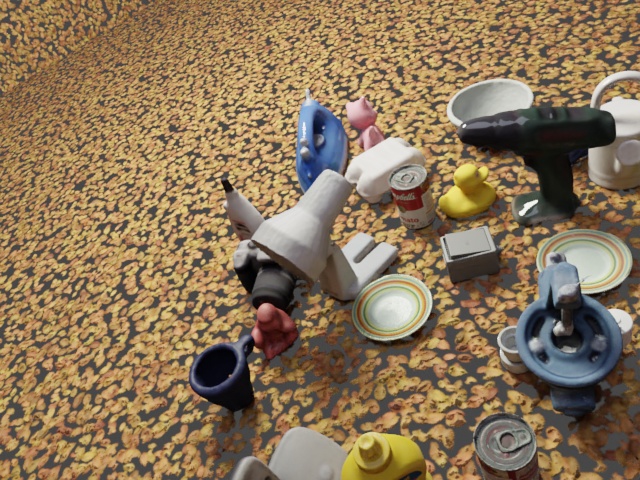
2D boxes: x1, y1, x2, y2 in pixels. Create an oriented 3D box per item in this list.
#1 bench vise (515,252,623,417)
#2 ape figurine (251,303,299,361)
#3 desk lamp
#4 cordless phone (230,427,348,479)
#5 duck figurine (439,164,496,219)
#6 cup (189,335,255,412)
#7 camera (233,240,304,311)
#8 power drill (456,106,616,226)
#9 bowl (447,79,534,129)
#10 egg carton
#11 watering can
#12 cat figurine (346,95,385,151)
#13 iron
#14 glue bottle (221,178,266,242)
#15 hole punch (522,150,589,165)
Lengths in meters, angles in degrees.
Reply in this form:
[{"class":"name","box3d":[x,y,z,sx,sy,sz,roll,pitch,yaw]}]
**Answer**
[{"class":"bench vise","box3d":[0.294,0.085,0.721,0.121,0.220,0.207,-18,42,6]},{"class":"ape figurine","box3d":[-0.078,0.139,0.930,0.077,0.092,0.076,-5,45,20]},{"class":"desk lamp","box3d":[0.009,0.003,0.939,0.117,0.214,0.203,25,61,40]},{"class":"cordless phone","box3d":[-0.039,0.286,0.692,0.094,0.185,0.148,0,47,25]},{"class":"duck figurine","box3d":[0.259,-0.094,1.021,0.104,0.086,0.077,-24,42,0]},{"class":"cup","box3d":[-0.133,0.209,0.881,0.091,0.095,0.118,22,59,39]},{"class":"camera","box3d":[-0.093,0.058,1.014,0.142,0.101,0.137,-5,45,20]},{"class":"power drill","box3d":[0.347,-0.124,0.920,0.229,0.209,0.075,-11,43,14]},{"class":"bowl","box3d":[0.343,-0.248,1.150,0.167,0.075,0.167,-13,43,12]},{"class":"egg carton","box3d":[0.130,-0.140,1.140,0.150,0.070,0.107,-32,42,-9]},{"class":"watering can","box3d":[0.491,-0.179,0.923,0.101,0.194,0.172,-19,42,6]},{"class":"cat figurine","box3d":[0.099,-0.249,1.229,0.067,0.118,0.127,-21,42,3]},{"class":"iron","box3d":[-0.014,-0.202,1.214,0.118,0.142,0.258,-11,43,14]},{"class":"glue bottle","box3d":[-0.151,-0.053,1.099,0.077,0.173,0.037,10,52,32]},{"class":"hole punch","box3d":[0.426,-0.191,1.042,0.101,0.091,0.108,-34,43,-11]}]
